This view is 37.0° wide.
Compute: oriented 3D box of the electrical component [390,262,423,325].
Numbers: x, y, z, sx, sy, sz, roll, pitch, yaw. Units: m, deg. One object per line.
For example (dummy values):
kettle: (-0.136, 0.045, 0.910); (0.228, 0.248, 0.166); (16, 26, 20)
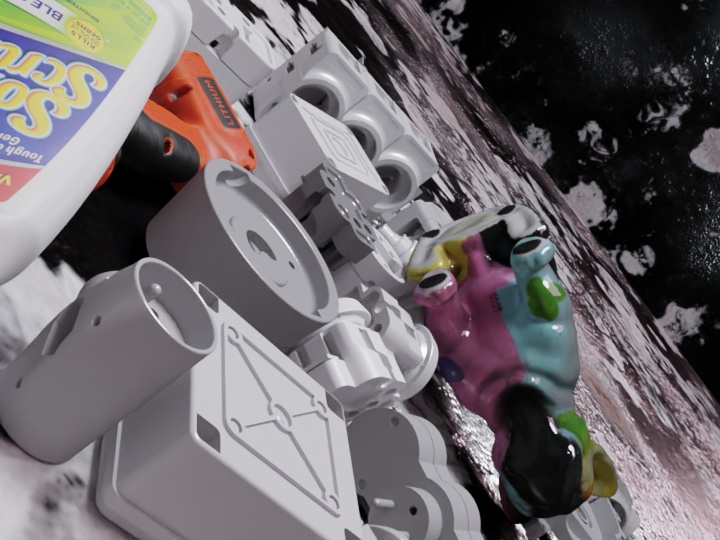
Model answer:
electrical component: (0.039, 0.028, 0.861); (0.043, 0.043, 0.062); (33, 27, -50)

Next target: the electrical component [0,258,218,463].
electrical component: (-0.097, 0.026, 0.423); (0.043, 0.077, 0.079); (46, 18, -23)

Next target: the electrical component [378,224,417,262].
electrical component: (0.039, -0.015, 0.965); (0.061, 0.035, 0.035); (48, 17, -9)

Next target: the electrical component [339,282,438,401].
electrical component: (0.015, 0.052, 0.721); (0.057, 0.058, 0.078); (39, 22, -34)

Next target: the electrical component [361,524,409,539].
electrical component: (0.000, 0.147, 0.503); (0.066, 0.048, 0.055); (57, 24, 13)

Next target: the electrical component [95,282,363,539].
electrical component: (-0.055, 0.078, 0.471); (0.109, 0.056, 0.108); (44, 19, -30)

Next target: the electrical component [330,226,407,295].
electrical component: (0.000, 0.000, 0.802); (0.055, 0.047, 0.055); (48, 17, -20)

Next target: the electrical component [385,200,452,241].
electrical component: (0.065, -0.026, 1.034); (0.089, 0.050, 0.055); (28, 31, -56)

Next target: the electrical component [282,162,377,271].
electrical component: (-0.030, -0.030, 0.762); (0.058, 0.057, 0.078); (34, 25, -50)

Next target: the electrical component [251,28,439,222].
electrical component: (-0.012, -0.120, 0.940); (0.150, 0.089, 0.061); (44, 18, -30)

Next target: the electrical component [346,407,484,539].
electrical component: (0.029, 0.138, 0.589); (0.074, 0.052, 0.138); (26, 32, -57)

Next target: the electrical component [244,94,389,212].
electrical component: (-0.036, -0.081, 0.849); (0.078, 0.057, 0.113); (60, 17, 20)

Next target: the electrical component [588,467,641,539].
electrical component: (0.233, 0.224, 0.997); (0.079, 0.044, 0.077); (52, 16, -7)

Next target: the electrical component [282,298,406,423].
electrical component: (-0.013, 0.054, 0.639); (0.078, 0.058, 0.057); (23, 37, -60)

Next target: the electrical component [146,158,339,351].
electrical component: (-0.069, 0.000, 0.585); (0.108, 0.060, 0.108); (48, 17, -20)

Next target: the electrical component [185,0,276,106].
electrical component: (-0.117, -0.172, 0.809); (0.095, 0.059, 0.053); (42, 20, -35)
